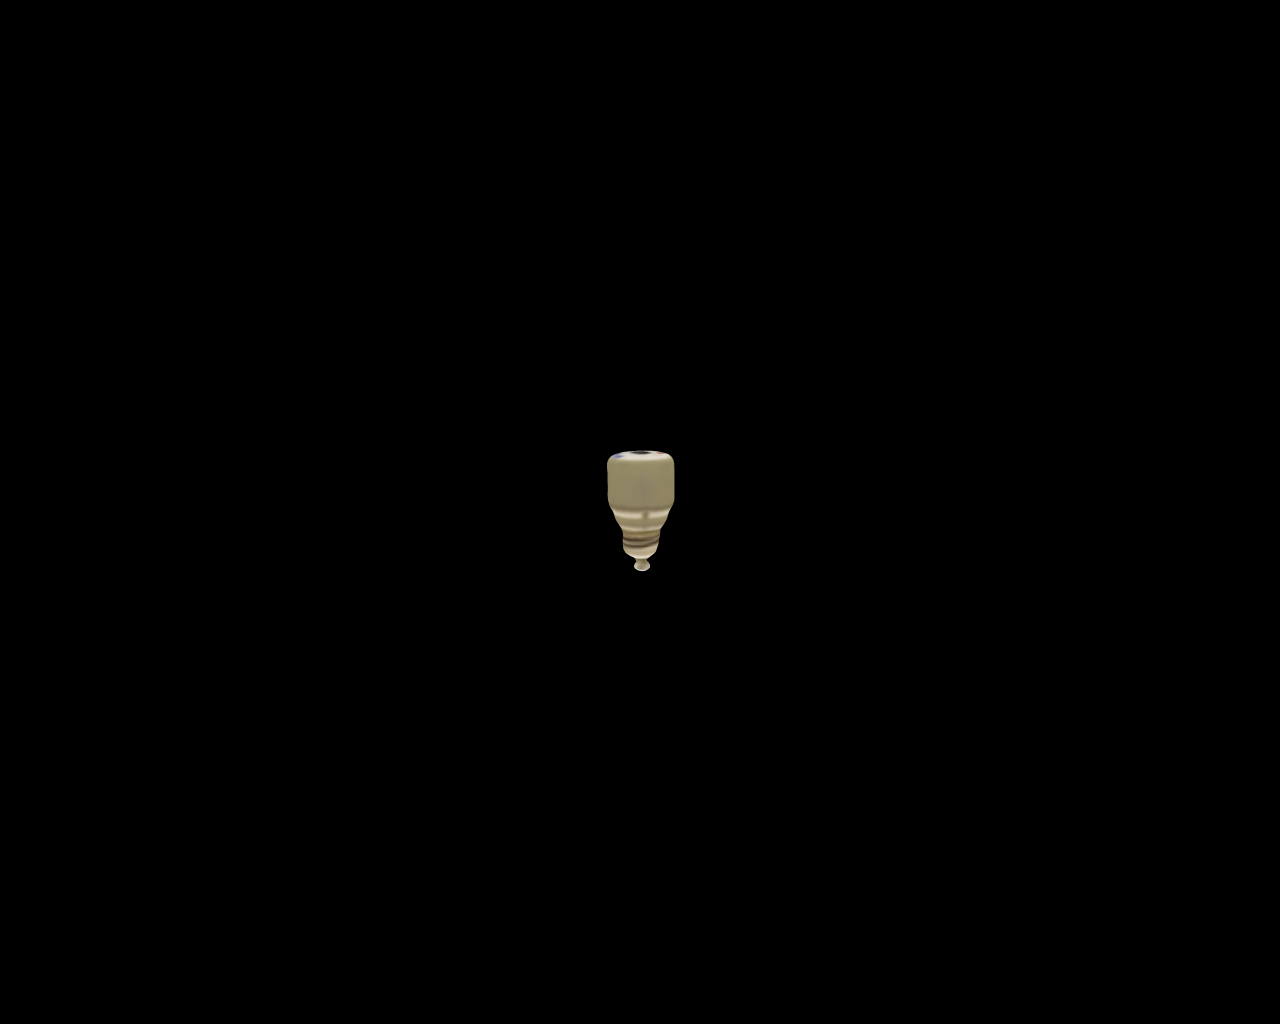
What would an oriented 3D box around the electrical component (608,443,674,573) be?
[{"bbox_3d":[0.001,-0.003,0.650,0.040,0.078,0.040,0,11,0],"label":"electrical component"}]
